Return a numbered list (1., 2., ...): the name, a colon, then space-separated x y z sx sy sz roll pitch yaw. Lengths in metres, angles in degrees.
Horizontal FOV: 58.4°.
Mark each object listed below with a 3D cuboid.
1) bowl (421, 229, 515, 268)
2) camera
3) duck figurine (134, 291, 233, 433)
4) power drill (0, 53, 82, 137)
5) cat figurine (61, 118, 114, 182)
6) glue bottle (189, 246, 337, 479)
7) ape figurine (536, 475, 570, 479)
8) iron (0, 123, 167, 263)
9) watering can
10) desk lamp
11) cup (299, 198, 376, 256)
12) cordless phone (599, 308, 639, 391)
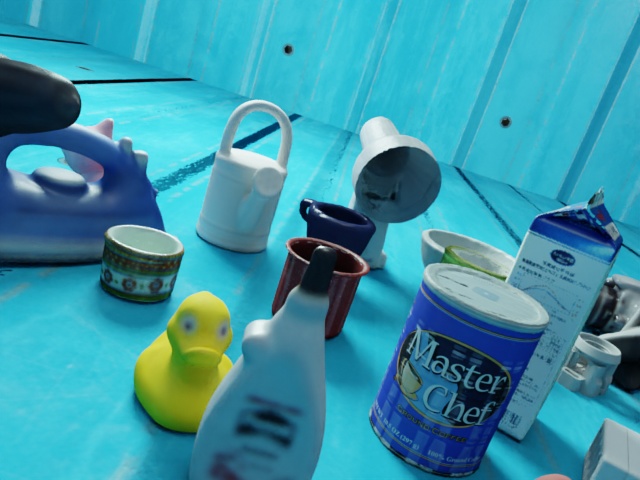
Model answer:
1. bowl: 0.222 0.048 0.873 0.167 0.075 0.167 17 17 -5
2. camera: 0.462 0.097 0.923 0.136 0.101 0.143 22 17 10
3. duck figurine: -0.094 0.079 0.431 0.078 0.086 0.104 12 18 -20
4. power drill: -0.285 -0.046 0.410 0.229 0.208 0.076 21 17 9
5. cat figurine: -0.274 -0.093 0.721 0.127 0.118 0.067 25 18 20
6. glue bottle: -0.023 0.082 0.345 0.078 0.173 0.037 16 17 -9
7. ape figurine: 0.124 0.178 0.338 0.076 0.092 0.077 2 23 -42
8. iron: -0.263 -0.061 0.594 0.259 0.141 0.118 1 24 -44
9. watering can: -0.090 -0.086 0.762 0.101 0.194 0.172 1 24 -44
10. desk lamp: 0.077 -0.068 0.845 0.118 0.213 0.203 13 18 -17
11. cup: 0.007 0.003 0.756 0.117 0.095 0.092 30 20 33
12. cordless phone: 0.431 0.095 0.755 0.148 0.185 0.093 1 24 -45
